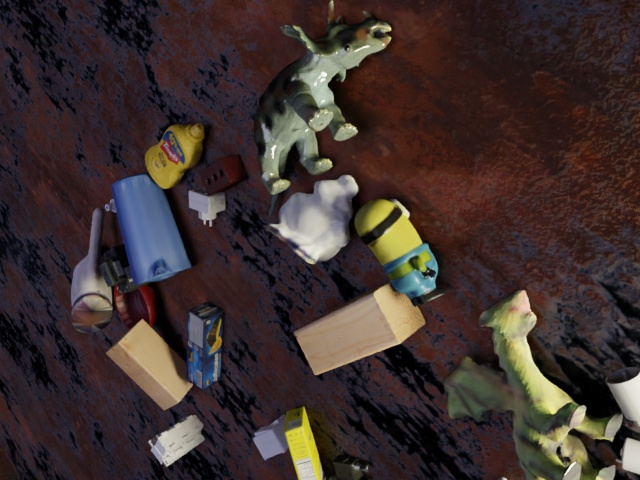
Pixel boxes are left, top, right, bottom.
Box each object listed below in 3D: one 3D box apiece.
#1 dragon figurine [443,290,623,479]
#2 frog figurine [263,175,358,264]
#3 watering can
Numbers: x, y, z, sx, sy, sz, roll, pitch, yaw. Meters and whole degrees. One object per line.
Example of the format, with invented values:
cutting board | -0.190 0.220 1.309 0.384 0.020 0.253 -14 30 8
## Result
dragon figurine | 0.288 0.276 0.762 0.245 0.123 0.405 23 116 51
frog figurine | 0.003 -0.045 0.891 0.160 0.121 0.139 -51 50 -2
watering can | -0.608 0.100 1.380 0.229 0.104 0.340 -111 33 -41
